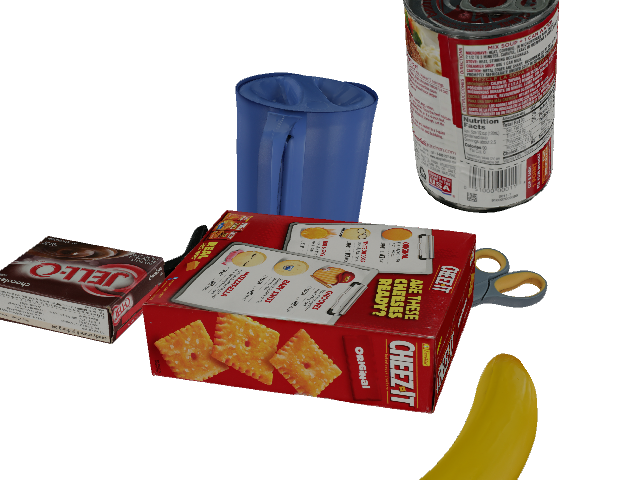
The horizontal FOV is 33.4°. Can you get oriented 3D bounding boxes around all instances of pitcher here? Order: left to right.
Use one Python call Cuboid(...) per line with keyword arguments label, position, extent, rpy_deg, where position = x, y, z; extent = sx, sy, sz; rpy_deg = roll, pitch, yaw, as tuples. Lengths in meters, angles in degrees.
Cuboid(label="pitcher", position=(-0.024, -0.031, 1.028), extent=(0.149, 0.243, 0.145), rpy_deg=(-9, 27, -29))

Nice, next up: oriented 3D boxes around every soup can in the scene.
Cuboid(label="soup can", position=(0.075, -0.071, 0.493), extent=(0.068, 0.102, 0.068), rpy_deg=(-5, 43, 5))

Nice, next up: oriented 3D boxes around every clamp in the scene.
Cuboid(label="clamp", position=(-0.130, 0.032, 1.210), extent=(0.120, 0.039, 0.171), rpy_deg=(0, 30, 30))

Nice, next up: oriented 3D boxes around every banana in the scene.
Cuboid(label="banana", position=(0.067, 0.117, 0.552), extent=(0.070, 0.037, 0.197), rpy_deg=(21, 40, 37))

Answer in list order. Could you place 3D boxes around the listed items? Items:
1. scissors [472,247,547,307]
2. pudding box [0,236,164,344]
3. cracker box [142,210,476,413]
Cuboid(label="scissors", position=(0.145, 0.047, 1.101), extent=(0.201, 0.016, 0.096), rpy_deg=(-7, 40, -29))
Cuboid(label="pudding box", position=(-0.194, 0.038, 0.853), extent=(0.114, 0.039, 0.090), rpy_deg=(8, 25, 18))
Cuboid(label="cracker box", position=(-0.002, 0.048, 0.806), extent=(0.214, 0.072, 0.164), rpy_deg=(6, 28, 17))
